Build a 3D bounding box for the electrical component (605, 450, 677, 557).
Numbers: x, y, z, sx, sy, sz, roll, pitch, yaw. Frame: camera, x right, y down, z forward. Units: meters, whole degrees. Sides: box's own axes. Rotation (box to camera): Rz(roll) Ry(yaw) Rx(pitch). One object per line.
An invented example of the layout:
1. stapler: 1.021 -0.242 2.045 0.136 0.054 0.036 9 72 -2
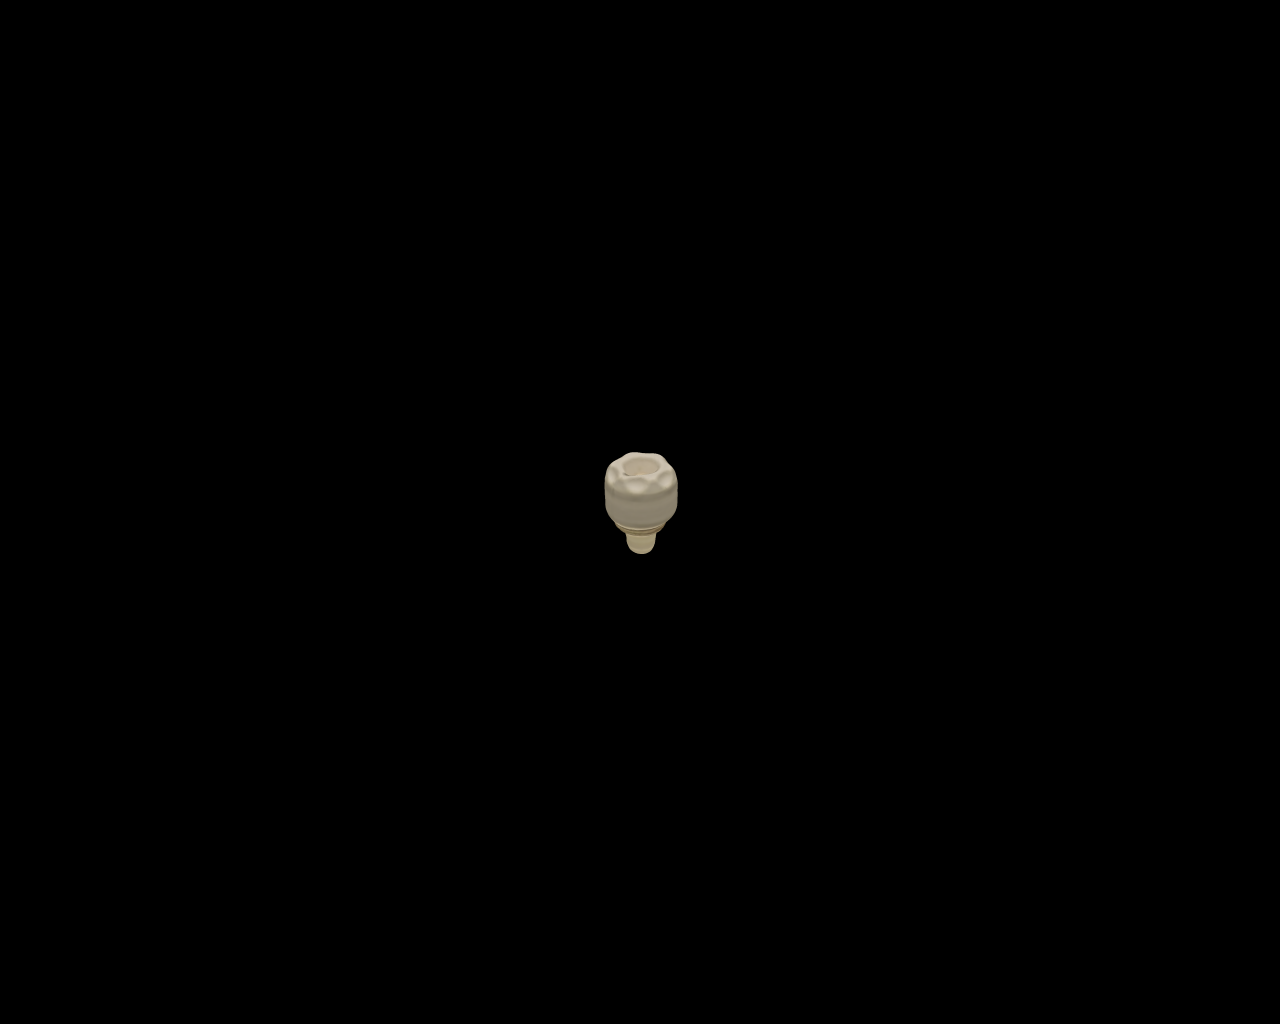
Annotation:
1. electrical component: 0.001 -0.003 0.650 0.043 0.062 0.043 0 32 0
